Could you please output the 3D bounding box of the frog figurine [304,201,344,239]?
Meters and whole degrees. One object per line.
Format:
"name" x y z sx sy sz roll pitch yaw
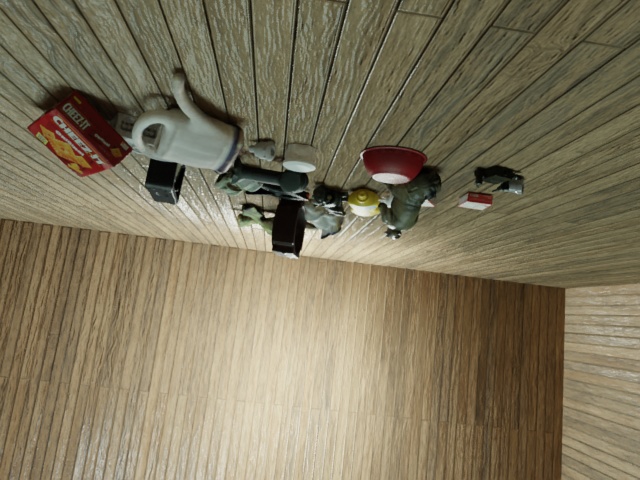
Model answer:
"frog figurine" 0.006 -0.093 1.854 0.158 0.124 0.137 50 163 -19

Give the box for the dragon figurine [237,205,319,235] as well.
"dragon figurine" -0.204 -0.077 2.061 0.241 0.124 0.408 22 163 -32

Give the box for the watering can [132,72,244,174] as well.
"watering can" -0.260 -0.225 1.069 0.224 0.105 0.344 11 162 -30
